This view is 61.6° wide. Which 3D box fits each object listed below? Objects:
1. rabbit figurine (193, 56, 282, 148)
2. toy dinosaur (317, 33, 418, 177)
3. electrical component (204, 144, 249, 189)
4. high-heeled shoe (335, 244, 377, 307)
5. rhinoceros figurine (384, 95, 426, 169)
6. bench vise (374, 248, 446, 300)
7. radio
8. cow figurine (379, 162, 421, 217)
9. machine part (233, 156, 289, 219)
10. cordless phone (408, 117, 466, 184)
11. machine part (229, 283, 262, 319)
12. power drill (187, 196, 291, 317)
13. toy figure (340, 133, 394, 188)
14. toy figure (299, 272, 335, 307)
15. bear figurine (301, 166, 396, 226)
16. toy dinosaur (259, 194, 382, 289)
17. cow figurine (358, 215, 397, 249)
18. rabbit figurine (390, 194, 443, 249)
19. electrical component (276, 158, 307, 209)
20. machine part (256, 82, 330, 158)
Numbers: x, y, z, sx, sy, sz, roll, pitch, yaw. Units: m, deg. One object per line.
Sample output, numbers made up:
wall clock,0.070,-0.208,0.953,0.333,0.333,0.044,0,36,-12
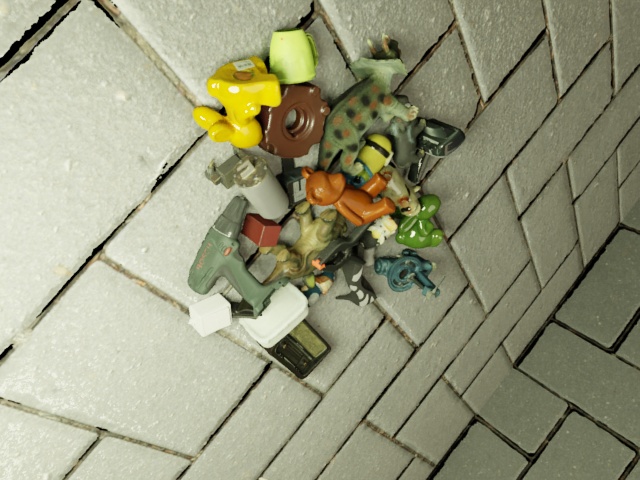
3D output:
rabbit figurine,-0.154,-0.243,1.040,0.162,0.122,0.173,-30,149,-24
toy dinosaur,0.079,-0.286,1.240,0.405,0.131,0.192,-49,124,5
electrical component,-0.189,-0.152,1.117,0.102,0.045,0.078,-44,166,-11
high-heeled shoe,0.131,0.104,1.543,0.145,0.086,0.248,-2,136,-23
rhinoceros figurine,0.214,-0.281,1.392,0.112,0.073,0.190,-26,122,-34
bench vise,0.288,0.110,1.612,0.223,0.241,0.128,15,108,-32
radio,-0.070,0.288,1.489,0.131,0.073,0.229,-48,138,-10
cow figurine,0.208,-0.136,1.459,0.194,0.085,0.127,47,37,-29
machine part,-0.122,-0.109,1.143,0.079,0.079,0.243,-49,158,-8
cordless phone,0.299,-0.230,1.459,0.089,0.147,0.184,3,114,-33
machine part,-0.166,0.149,1.258,0.084,0.039,0.138,15,140,-17
power drill,-0.166,0.048,1.158,0.232,0.207,0.086,-52,180,7
toy figure,0.111,-0.189,1.353,0.180,0.082,0.089,-43,140,-11
toy figure,-0.013,0.135,1.462,0.154,0.058,0.064,-38,164,-23
bear figurine,0.060,-0.114,1.227,0.132,0.120,0.195,-34,135,27
toy dinosaur,-0.003,-0.004,1.353,0.471,0.105,0.198,-41,144,-17
cow figurine,0.149,-0.020,1.454,0.098,0.068,0.167,-39,177,-10
rabbit figurine,0.286,-0.068,1.577,0.159,0.121,0.170,-5,136,-18
electrical component,-0.060,-0.140,1.244,0.075,0.048,0.119,-25,132,-32
machine part,-0.061,-0.259,1.159,0.179,0.056,0.179,-23,130,-31
